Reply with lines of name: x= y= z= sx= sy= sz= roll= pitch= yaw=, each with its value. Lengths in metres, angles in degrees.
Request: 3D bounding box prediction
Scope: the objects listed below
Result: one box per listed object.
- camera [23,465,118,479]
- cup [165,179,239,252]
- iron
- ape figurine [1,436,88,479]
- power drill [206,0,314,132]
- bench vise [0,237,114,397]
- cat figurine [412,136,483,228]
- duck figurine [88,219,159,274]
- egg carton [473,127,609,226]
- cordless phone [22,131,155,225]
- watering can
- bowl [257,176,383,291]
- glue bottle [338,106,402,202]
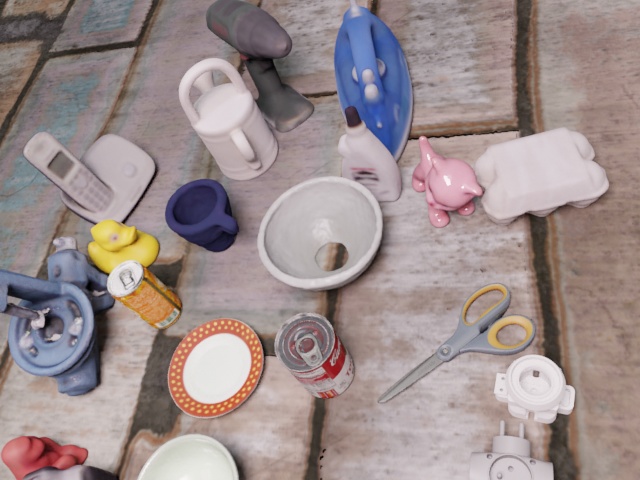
camera: x=-0.303 y=0.333 z=0.628 sx=0.143 sy=0.101 sz=0.136 roll=-24 pitch=54 yaw=3
cup: x=-0.147 y=-0.021 z=0.807 sx=0.117 sy=0.095 sz=0.092 roll=23 pitch=68 yaw=29
iron: x=0.074 y=-0.244 z=0.847 sx=0.118 sy=0.142 sz=0.258 roll=-14 pitch=55 yaw=10
ape figurine: x=-0.342 y=0.264 z=0.691 sx=0.076 sy=0.092 sz=0.077 roll=-44 pitch=56 yaw=-11
power drill: x=-0.084 y=-0.270 z=0.875 sx=0.076 sy=0.209 sz=0.229 roll=-40 pitch=55 yaw=-8
bench vise: x=-0.363 y=0.078 z=0.738 sx=0.121 sy=0.220 sz=0.207 roll=-30 pitch=54 yaw=-2
cat figurine: x=0.157 y=-0.080 z=0.729 sx=0.067 sy=0.118 sz=0.127 roll=-24 pitch=54 yaw=3
duck figurine: x=-0.304 y=0.003 z=0.849 sx=0.104 sy=0.086 sz=0.077 roll=-6 pitch=57 yaw=15
egg carton: x=0.272 y=-0.079 z=0.720 sx=0.150 sy=0.069 sz=0.107 roll=-14 pitch=55 yaw=9
cordless phone: x=-0.353 y=-0.119 z=0.882 sx=0.093 sy=0.185 sz=0.148 roll=12 pitch=63 yaw=25
watering can: x=-0.146 y=-0.188 z=0.852 sx=0.172 sy=0.194 sz=0.101 roll=31 pitch=72 yaw=32
bowl: x=0.007 y=0.003 z=0.753 sx=0.167 sy=0.075 sz=0.167 roll=-8 pitch=56 yaw=13
glue bottle: x=0.057 y=-0.112 z=0.749 sx=0.078 sy=0.173 sz=0.037 roll=0 pitch=59 yaw=19
